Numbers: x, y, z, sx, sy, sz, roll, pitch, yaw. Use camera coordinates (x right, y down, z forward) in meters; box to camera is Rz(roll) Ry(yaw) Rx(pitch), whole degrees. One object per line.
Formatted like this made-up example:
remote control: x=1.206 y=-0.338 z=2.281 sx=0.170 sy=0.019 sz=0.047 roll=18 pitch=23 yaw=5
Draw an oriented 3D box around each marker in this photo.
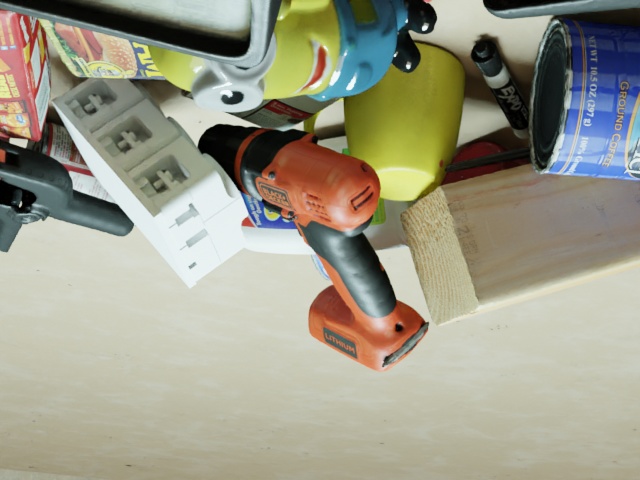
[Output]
marker: x=0.135 y=-0.109 z=0.778 sx=0.020 sy=0.020 sz=0.121 roll=-7 pitch=155 yaw=24

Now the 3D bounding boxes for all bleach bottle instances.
bleach bottle: x=-0.026 y=-0.027 z=0.893 sx=0.251 sy=0.102 sz=0.068 roll=-8 pitch=168 yaw=27

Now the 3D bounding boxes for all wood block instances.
wood block: x=0.176 y=-0.011 z=0.779 sx=0.205 sy=0.090 sz=0.091 roll=-14 pitch=171 yaw=-17

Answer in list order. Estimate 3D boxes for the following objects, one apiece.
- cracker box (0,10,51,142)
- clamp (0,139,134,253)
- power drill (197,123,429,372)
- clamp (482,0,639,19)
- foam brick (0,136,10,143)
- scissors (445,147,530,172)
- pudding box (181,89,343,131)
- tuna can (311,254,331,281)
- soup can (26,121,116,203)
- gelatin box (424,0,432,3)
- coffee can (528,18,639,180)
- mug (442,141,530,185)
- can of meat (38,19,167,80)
cracker box: x=-0.291 y=-0.143 z=0.697 sx=0.213 sy=0.072 sz=0.164 roll=7 pitch=156 yaw=-5
clamp: x=-0.210 y=-0.031 z=0.815 sx=0.120 sy=0.039 sz=0.171 roll=-10 pitch=163 yaw=-5
power drill: x=-0.005 y=0.001 z=0.786 sx=0.185 sy=0.057 sz=0.187 roll=24 pitch=149 yaw=49
clamp: x=0.212 y=-0.156 z=0.630 sx=0.209 sy=0.036 sz=0.165 roll=14 pitch=158 yaw=-20
foam brick: x=-0.268 y=-0.092 z=0.808 sx=0.053 sy=0.078 sz=0.051 roll=-18 pitch=149 yaw=38
scissors: x=0.179 y=-0.066 z=0.795 sx=0.201 sy=0.016 sz=0.096 roll=-15 pitch=170 yaw=-8
pudding box: x=-0.031 y=-0.121 z=0.750 sx=0.089 sy=0.039 sz=0.114 roll=20 pitch=151 yaw=-32
tuna can: x=0.019 y=-0.008 z=0.954 sx=0.034 sy=0.086 sz=0.086 roll=-8 pitch=155 yaw=22
soup can: x=-0.194 y=-0.055 z=0.897 sx=0.102 sy=0.068 sz=0.069 roll=15 pitch=155 yaw=-27
gelatin box: x=0.061 y=-0.178 z=0.609 sx=0.089 sy=0.030 sz=0.073 roll=24 pitch=150 yaw=-39
coffee can: x=0.218 y=-0.089 z=0.703 sx=0.140 sy=0.103 sz=0.103 roll=4 pitch=158 yaw=-1
mug: x=0.143 y=-0.034 z=0.888 sx=0.081 sy=0.093 sz=0.117 roll=25 pitch=-174 yaw=-32
can of meat: x=-0.127 y=-0.145 z=0.686 sx=0.084 sy=0.057 sz=0.102 roll=3 pitch=157 yaw=8
